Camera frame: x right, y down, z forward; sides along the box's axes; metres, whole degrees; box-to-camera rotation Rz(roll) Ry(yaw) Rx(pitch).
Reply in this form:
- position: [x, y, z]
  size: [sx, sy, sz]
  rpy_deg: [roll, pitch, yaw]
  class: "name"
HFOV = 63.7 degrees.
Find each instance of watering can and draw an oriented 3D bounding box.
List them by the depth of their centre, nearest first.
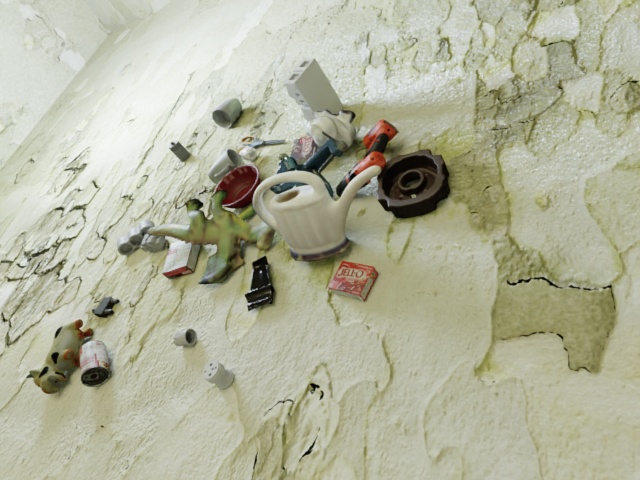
- position: [0.003, -0.058, 1.151]
  size: [0.346, 0.220, 0.106]
  rpy_deg: [-4, 33, 33]
  class: "watering can"

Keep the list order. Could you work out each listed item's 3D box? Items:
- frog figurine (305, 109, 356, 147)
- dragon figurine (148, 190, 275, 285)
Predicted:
- position: [0.025, -0.287, 1.399]
  size: [0.137, 0.120, 0.163]
  rpy_deg: [21, 37, 0]
  class: "frog figurine"
- position: [-0.295, 0.008, 1.387]
  size: [0.408, 0.248, 0.120]
  rpy_deg: [-19, -37, 15]
  class: "dragon figurine"
